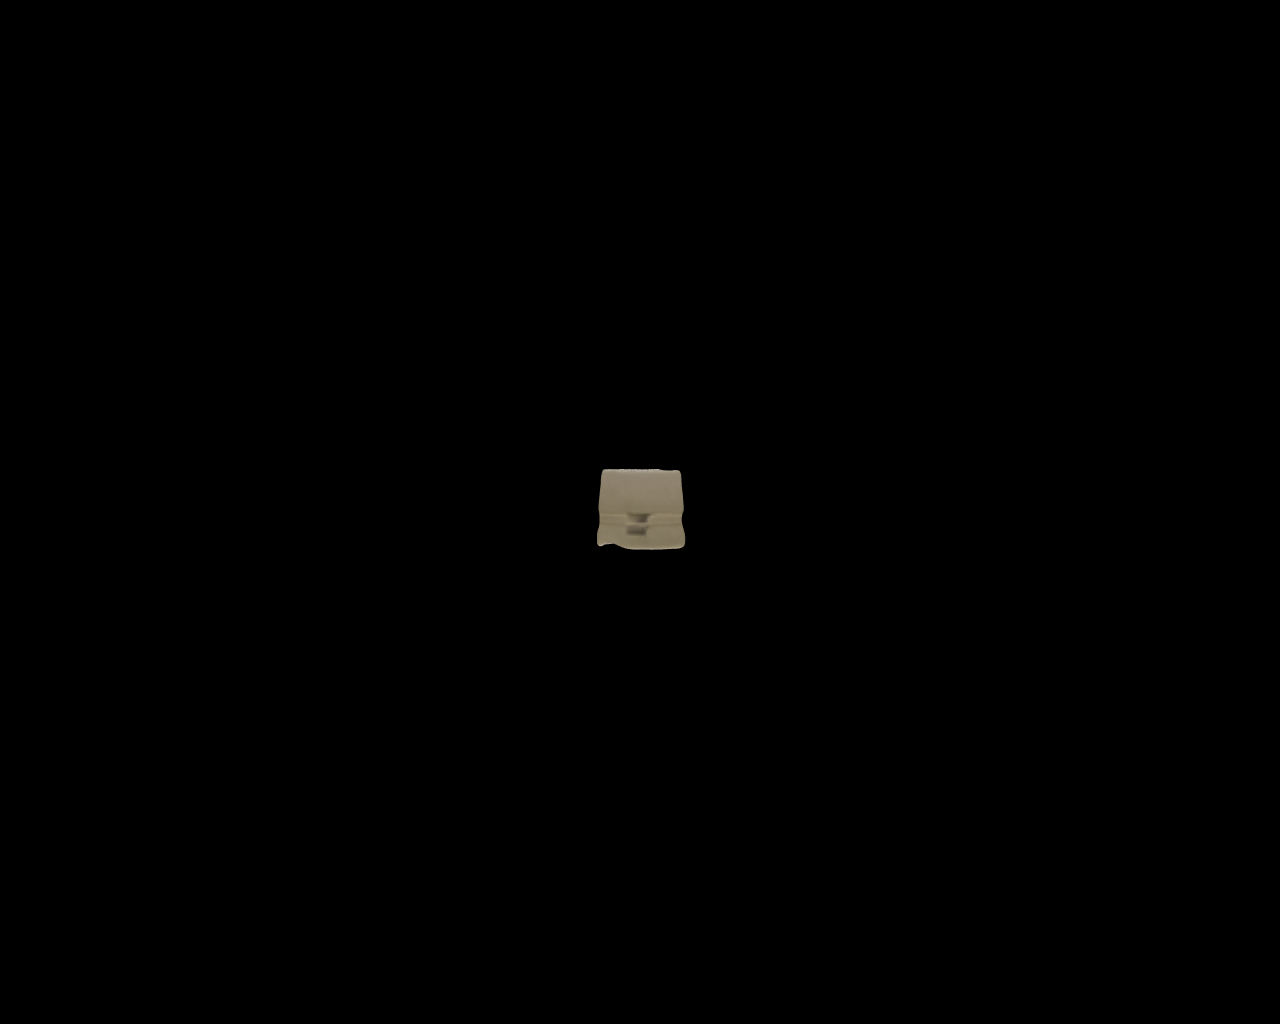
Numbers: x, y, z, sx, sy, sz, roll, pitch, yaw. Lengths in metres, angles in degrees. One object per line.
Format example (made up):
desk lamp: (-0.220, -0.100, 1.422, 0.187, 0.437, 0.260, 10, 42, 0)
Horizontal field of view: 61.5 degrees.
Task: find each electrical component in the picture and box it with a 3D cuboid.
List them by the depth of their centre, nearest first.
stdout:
electrical component: (0.001, -0.003, 0.650, 0.055, 0.047, 0.055, 0, 3, 0)
